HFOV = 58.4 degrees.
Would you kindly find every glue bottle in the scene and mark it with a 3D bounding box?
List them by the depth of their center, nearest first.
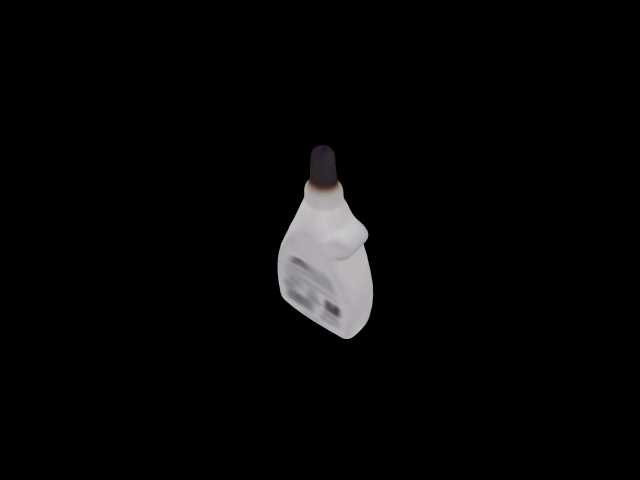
[{"bbox_3d":[0.004,0.001,0.400,0.078,0.173,0.037,31,58,23],"label":"glue bottle"}]
